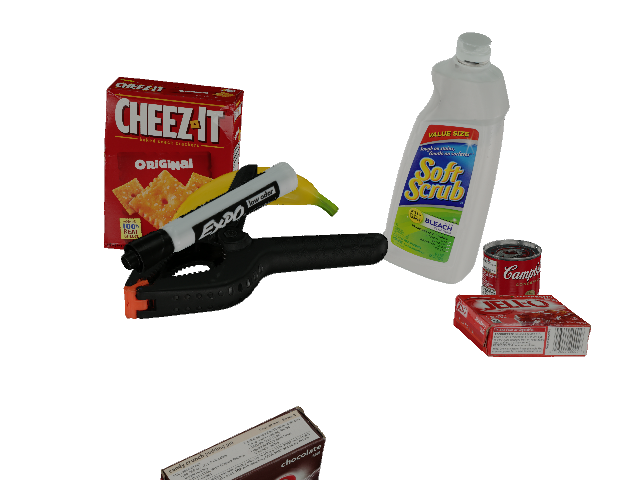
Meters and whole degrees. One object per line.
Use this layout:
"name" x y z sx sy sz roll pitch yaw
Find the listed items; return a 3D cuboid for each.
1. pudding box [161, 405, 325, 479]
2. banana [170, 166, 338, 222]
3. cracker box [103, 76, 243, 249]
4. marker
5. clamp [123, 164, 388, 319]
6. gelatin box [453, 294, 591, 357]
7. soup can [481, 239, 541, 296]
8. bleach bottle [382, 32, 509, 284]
"pudding box" -0.055 0.173 0.734 0.113 0.090 0.039 -23 51 -29
"banana" -0.082 -0.032 1.033 0.198 0.069 0.037 -12 18 30
"cracker box" -0.188 -0.089 1.357 0.164 0.214 0.072 6 22 2
"marker" -0.063 -0.014 0.617 0.120 0.020 0.020 -30 17 -32
"clamp" -0.074 0.003 0.846 0.209 0.036 0.165 -23 41 -33
"gelatin box" 0.161 0.067 0.863 0.089 0.030 0.073 1 16 -14
"soup can" 0.225 0.058 1.265 0.068 0.102 0.068 -1 18 0
"bleach bottle" 0.120 -0.081 1.024 0.103 0.251 0.068 23 40 22
